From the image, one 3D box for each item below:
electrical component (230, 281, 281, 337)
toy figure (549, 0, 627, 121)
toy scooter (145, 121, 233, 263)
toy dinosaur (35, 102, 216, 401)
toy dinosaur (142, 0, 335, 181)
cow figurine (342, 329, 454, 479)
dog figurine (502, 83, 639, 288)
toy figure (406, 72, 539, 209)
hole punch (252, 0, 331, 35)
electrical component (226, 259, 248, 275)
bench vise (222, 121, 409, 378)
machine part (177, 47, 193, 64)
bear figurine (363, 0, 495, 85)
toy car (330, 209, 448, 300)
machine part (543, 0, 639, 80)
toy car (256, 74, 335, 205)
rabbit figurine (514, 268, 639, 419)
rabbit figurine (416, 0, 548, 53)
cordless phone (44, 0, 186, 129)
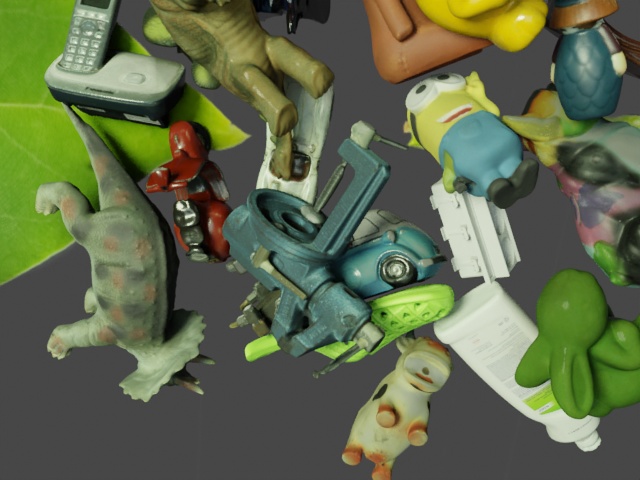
[{"bbox_3d":[-0.069,0.082,0.676,0.045,0.102,0.078,41,110,-9],"label":"electrical component"},{"bbox_3d":[0.242,-0.189,0.496,0.064,0.058,0.154,-7,112,22],"label":"toy figure"},{"bbox_3d":[-0.152,-0.047,0.635,0.075,0.135,0.183,-10,105,9],"label":"toy scooter"},{"bbox_3d":[-0.233,0.034,0.663,0.192,0.131,0.404,3,109,14],"label":"toy dinosaur"},{"bbox_3d":[-0.117,-0.243,0.475,0.199,0.105,0.470,23,146,39],"label":"toy dinosaur"},{"bbox_3d":[0.107,0.202,0.686,0.085,0.127,0.194,27,122,1],"label":"cow figurine"},{"bbox_3d":[0.283,-0.066,0.576,0.219,0.108,0.191,21,91,7],"label":"dog figurine"},{"bbox_3d":[0.149,-0.102,0.558,0.082,0.180,0.089,-14,141,-18],"label":"toy figure"},{"bbox_3d":[-0.044,-0.289,0.565,0.092,0.116,0.142,10,107,14],"label":"hole punch"},{"bbox_3d":[-0.084,0.020,0.680,0.094,0.063,0.021,-29,100,16],"label":"electrical component"},{"bbox_3d":[0.005,-0.002,0.555,0.224,0.129,0.240,45,116,31],"label":"bench vise"},{"bbox_3d":[-0.152,-0.266,0.618,0.084,0.039,0.139,-39,95,4],"label":"machine part"},{"bbox_3d":[0.085,-0.267,0.550,0.132,0.120,0.195,-18,97,9],"label":"bear figurine"},{"bbox_3d":[0.064,0.017,0.647,0.162,0.109,0.103,-20,80,25],"label":"toy car"},{"bbox_3d":[0.334,-0.275,0.524,0.201,0.087,0.201,29,108,1],"label":"machine part"},{"bbox_3d":[-0.031,-0.105,0.641,0.074,0.056,0.201,12,108,5],"label":"toy car"},{"bbox_3d":[0.280,0.105,0.583,0.170,0.121,0.159,43,81,-28],"label":"rabbit figurine"},{"bbox_3d":[0.124,-0.234,0.407,0.162,0.173,0.121,21,101,-4],"label":"rabbit figurine"},{"bbox_3d":[-0.225,-0.233,0.629,0.147,0.088,0.184,10,87,3],"label":"cordless phone"}]
